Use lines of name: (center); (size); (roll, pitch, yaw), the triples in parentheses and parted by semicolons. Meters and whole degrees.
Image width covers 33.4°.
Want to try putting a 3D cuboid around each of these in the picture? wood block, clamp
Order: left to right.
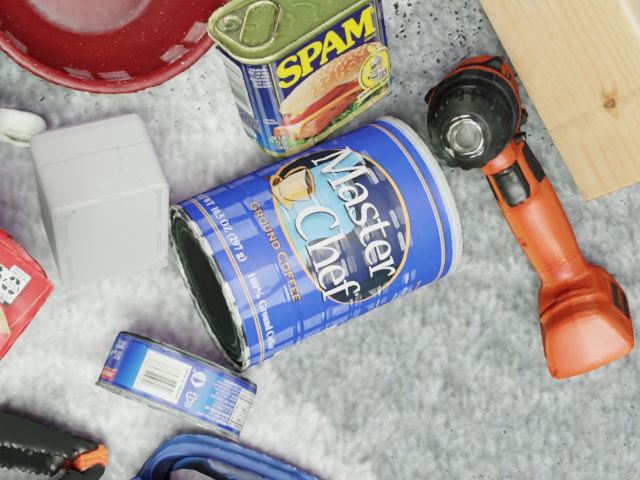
clamp: (-0.205, 0.125, 0.537); (0.209, 0.036, 0.165); (-12, 63, -48)
wood block: (0.172, -0.142, 0.670); (0.090, 0.091, 0.206); (-31, 95, -44)

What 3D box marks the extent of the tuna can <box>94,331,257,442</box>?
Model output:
tuna can: (-0.079, 0.081, 0.592); (0.086, 0.086, 0.033); (24, 78, -13)

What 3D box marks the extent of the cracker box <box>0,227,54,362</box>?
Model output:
cracker box: (-0.211, 0.003, 0.494); (0.164, 0.214, 0.072); (39, 74, -10)

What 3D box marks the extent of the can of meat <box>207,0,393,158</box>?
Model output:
can of meat: (-0.007, -0.108, 0.626); (0.102, 0.084, 0.057); (-35, 54, -16)

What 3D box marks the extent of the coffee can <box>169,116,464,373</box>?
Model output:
coffee can: (-0.004, 0.001, 0.612); (0.140, 0.103, 0.103); (-24, 92, -17)

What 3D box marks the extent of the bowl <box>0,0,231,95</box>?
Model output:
bowl: (-0.128, -0.164, 0.607); (0.161, 0.055, 0.162); (-3, 98, -23)

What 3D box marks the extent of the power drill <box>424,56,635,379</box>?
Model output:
power drill: (0.121, -0.017, 0.624); (0.057, 0.184, 0.187); (-23, 100, 18)

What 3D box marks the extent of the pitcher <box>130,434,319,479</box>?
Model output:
pitcher: (-0.012, 0.217, 0.586); (0.242, 0.145, 0.149); (21, 94, -17)
